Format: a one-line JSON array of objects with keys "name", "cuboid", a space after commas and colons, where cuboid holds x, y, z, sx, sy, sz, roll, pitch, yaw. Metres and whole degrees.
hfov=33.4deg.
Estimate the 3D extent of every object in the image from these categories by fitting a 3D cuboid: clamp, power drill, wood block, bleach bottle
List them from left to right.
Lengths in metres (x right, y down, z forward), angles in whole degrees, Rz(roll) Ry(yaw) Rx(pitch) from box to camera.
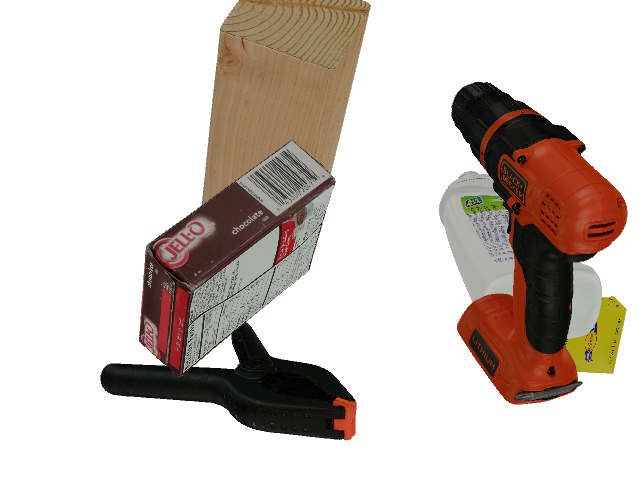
[{"name": "clamp", "cuboid": [-0.051, 0.113, 0.876, 0.210, 0.036, 0.164, 12, 20, 31]}, {"name": "wood block", "cuboid": [-0.033, -0.100, 0.861, 0.091, 0.090, 0.206, 21, -41, 7]}, {"name": "bleach bottle", "cuboid": [0.169, -0.002, 0.973, 0.102, 0.068, 0.251, -1, 27, -4]}, {"name": "power drill", "cuboid": [0.133, 0.002, 0.729, 0.057, 0.188, 0.184, -11, 35, -13]}]

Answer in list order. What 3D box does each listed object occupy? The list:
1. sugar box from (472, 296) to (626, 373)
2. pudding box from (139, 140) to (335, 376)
[{"name": "sugar box", "cuboid": [0.285, 0.115, 1.334, 0.176, 0.093, 0.048, 2, 18, -10]}, {"name": "pudding box", "cuboid": [-0.046, 0.010, 0.580, 0.113, 0.039, 0.090, -37, -21, -32]}]
